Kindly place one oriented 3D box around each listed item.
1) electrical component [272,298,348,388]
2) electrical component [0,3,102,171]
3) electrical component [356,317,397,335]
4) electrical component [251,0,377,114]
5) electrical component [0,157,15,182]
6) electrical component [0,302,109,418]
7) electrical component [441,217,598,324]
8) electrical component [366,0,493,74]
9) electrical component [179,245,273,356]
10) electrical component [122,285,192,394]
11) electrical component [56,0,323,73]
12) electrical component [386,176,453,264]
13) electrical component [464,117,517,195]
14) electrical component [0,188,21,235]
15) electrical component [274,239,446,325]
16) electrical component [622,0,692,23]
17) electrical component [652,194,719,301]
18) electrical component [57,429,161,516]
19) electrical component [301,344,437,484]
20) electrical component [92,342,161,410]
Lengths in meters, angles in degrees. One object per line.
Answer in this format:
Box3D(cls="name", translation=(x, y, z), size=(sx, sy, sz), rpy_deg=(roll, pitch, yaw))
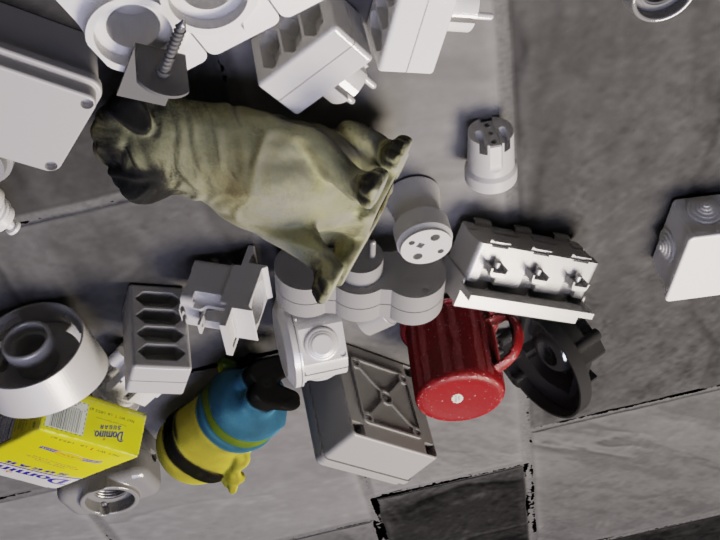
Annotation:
Box3D(cls="electrical component", translation=(-0.043, 0.057, 0.916), size=(0.051, 0.080, 0.080), rpy_deg=(-11, 142, -11))
Box3D(cls="electrical component", translation=(-0.225, -0.117, 0.665), size=(0.113, 0.057, 0.078), rpy_deg=(16, 134, -31))
Box3D(cls="electrical component", translation=(0.026, 0.030, 0.933), size=(0.065, 0.044, 0.044), rpy_deg=(-26, 140, 25))
Box3D(cls="electrical component", translation=(-0.020, -0.135, 0.706), size=(0.066, 0.047, 0.077), rpy_deg=(-33, 138, 24))
Box3D(cls="electrical component", translation=(-0.247, -0.073, 0.703), size=(0.040, 0.078, 0.040), rpy_deg=(-1, 128, -2))
Box3D(cls="electrical component", translation=(-0.258, 0.075, 0.868), size=(0.099, 0.099, 0.064), rpy_deg=(-12, 136, 0))
Box3D(cls="electrical component", translation=(0.133, 0.000, 0.904), size=(0.121, 0.078, 0.063), rpy_deg=(9, 115, -25))
Box3D(cls="electrical component", translation=(0.052, -0.170, 0.682), size=(0.076, 0.047, 0.083), rpy_deg=(0, 140, -16))
Box3D(cls="electrical component", translation=(-0.108, 0.022, 0.863), size=(0.064, 0.081, 0.042), rpy_deg=(9, 143, 9))
Box3D(cls="electrical component", translation=(-0.172, 0.068, 0.890), size=(0.047, 0.083, 0.075), rpy_deg=(4, 139, -20))
Box3D(cls="electrical component", translation=(-0.090, -0.177, 0.622), size=(0.150, 0.061, 0.089), rpy_deg=(-24, 141, 14))
Box3D(cls="electrical component", translation=(0.046, -0.039, 0.839), size=(0.045, 0.055, 0.045), rpy_deg=(-8, 142, -6))
Box3D(cls="electrical component", translation=(0.098, -0.086, 0.808), size=(0.040, 0.040, 0.046), rpy_deg=(-10, 136, -3))
Box3D(cls="electrical component", translation=(-0.269, -0.049, 0.751), size=(0.040, 0.040, 0.078), rpy_deg=(-25, 140, 16))
Box3D(cls="electrical component", translation=(0.000, 0.000, 0.860), size=(0.138, 0.052, 0.073), rpy_deg=(4, 141, 2))
Box3D(cls="electrical component", translation=(0.185, -0.191, 0.685), size=(0.048, 0.055, 0.066), rpy_deg=(-26, 140, 17))
Box3D(cls="electrical component", translation=(0.310, -0.022, 0.937), size=(0.100, 0.048, 0.099), rpy_deg=(-7, 142, -7))
Box3D(cls="electrical component", translation=(-0.247, 0.201, 1.057), size=(0.095, 0.059, 0.053), rpy_deg=(-17, 142, 6))
Box3D(cls="electrical component", translation=(0.007, 0.133, 1.002), size=(0.109, 0.108, 0.056), rpy_deg=(23, 128, -36))
Box3D(cls="electrical component", translation=(-0.204, 0.097, 0.950), size=(0.055, 0.048, 0.066), rpy_deg=(-41, 134, 21))
